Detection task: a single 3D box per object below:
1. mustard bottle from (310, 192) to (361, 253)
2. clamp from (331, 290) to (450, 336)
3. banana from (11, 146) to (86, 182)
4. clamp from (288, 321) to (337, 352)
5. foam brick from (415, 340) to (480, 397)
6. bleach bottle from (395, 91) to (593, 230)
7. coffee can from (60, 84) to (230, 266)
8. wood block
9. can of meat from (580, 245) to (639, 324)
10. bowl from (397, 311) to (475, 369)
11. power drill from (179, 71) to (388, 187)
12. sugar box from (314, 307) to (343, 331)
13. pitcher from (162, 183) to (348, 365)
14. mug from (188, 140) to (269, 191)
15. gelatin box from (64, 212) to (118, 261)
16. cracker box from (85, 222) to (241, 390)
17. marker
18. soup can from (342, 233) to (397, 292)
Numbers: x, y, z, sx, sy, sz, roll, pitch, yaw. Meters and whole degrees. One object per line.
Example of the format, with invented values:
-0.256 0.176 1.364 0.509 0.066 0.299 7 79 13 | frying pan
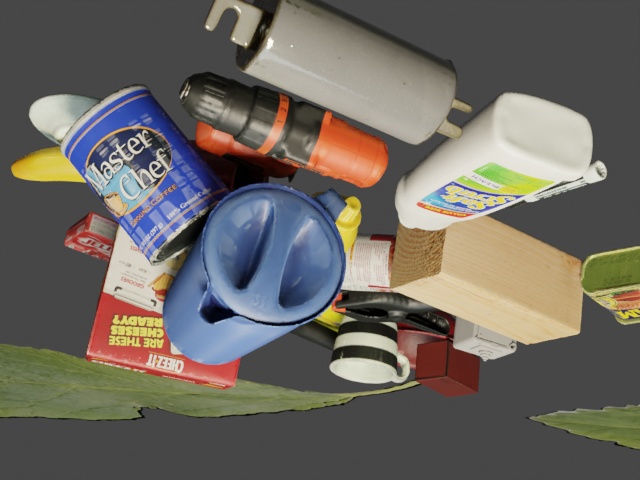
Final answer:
-0.008 0.001 1.171 0.058 0.096 0.192 20 148 -20 | mustard bottle
0.098 0.085 1.306 0.171 0.039 0.120 5 149 1 | clamp
-0.218 -0.060 1.111 0.197 0.070 0.037 23 -166 -14 | banana
-0.045 0.105 1.398 0.165 0.036 0.210 6 157 12 | clamp
0.169 0.171 1.412 0.053 0.051 0.078 -13 149 37 | foam brick
0.147 -0.058 1.023 0.102 0.068 0.251 17 158 -16 | bleach bottle
-0.161 -0.061 1.003 0.140 0.102 0.103 51 155 5 | coffee can
0.189 0.039 1.192 0.205 0.091 0.090 22 155 -28 | wood block
0.355 0.049 1.194 0.102 0.057 0.083 -14 145 43 | can of meat
0.135 0.129 1.467 0.162 0.055 0.162 7 157 3 | bowl
-0.052 -0.095 0.938 0.184 0.057 0.188 22 178 -20 | power drill
0.043 0.075 1.394 0.093 0.048 0.177 24 154 -31 | sugar box
-0.069 0.040 1.036 0.149 0.145 0.243 4 161 -19 | pitcher
-0.103 -0.055 1.097 0.082 0.093 0.117 7 161 19 | mug
-0.272 0.001 1.365 0.089 0.030 0.073 22 154 -28 | gelatin box
-0.156 0.045 1.185 0.164 0.213 0.072 14 165 -10 | cracker box
0.229 -0.053 1.054 0.020 0.020 0.121 24 153 -31 | marker
0.062 0.026 1.242 0.102 0.068 0.068 3 156 16 | soup can
